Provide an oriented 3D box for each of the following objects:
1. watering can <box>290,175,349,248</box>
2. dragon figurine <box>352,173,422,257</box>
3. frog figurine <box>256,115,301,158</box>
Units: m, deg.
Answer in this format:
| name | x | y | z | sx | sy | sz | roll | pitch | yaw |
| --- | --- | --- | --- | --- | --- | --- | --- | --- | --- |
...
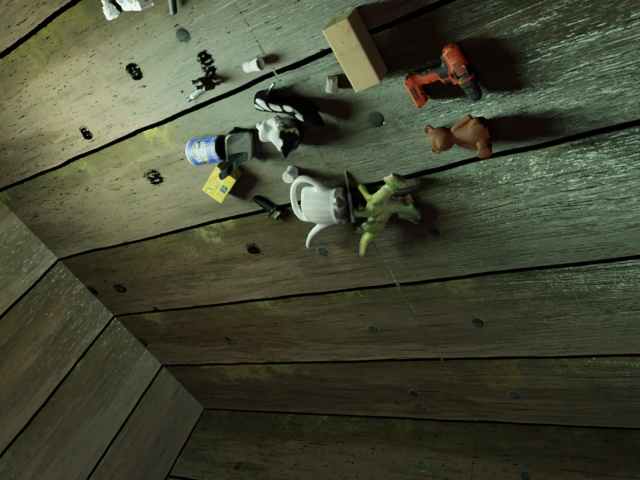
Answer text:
| name | x | y | z | sx | sy | sz | roll | pitch | yaw |
| --- | --- | --- | --- | --- | --- | --- | --- | --- | --- |
| watering can | 0.006 | -0.099 | 1.966 | 0.224 | 0.106 | 0.340 | 5 | 130 | 22 |
| dragon figurine | 0.246 | -0.084 | 1.870 | 0.243 | 0.125 | 0.400 | 3 | 133 | 14 |
| frog figurine | -0.144 | -0.374 | 1.810 | 0.161 | 0.123 | 0.134 | 37 | 163 | 49 |
